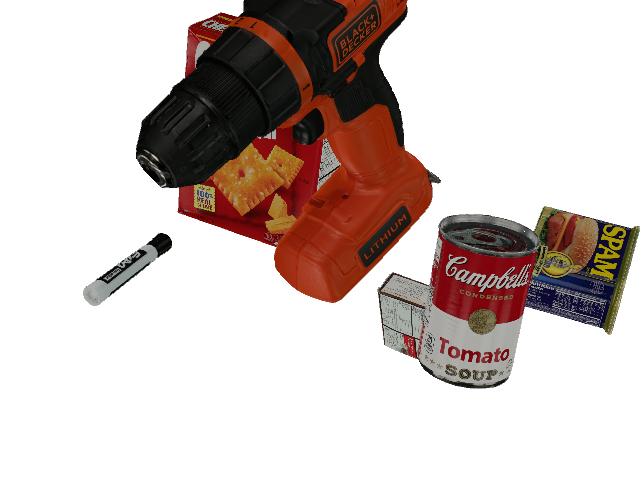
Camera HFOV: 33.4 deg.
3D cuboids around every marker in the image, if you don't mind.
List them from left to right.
[{"bbox_3d":[-0.172,0.024,0.973,0.020,0.020,0.121,0,24,28],"label":"marker"}]

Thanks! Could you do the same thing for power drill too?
[{"bbox_3d":[-0.004,-0.050,0.559,0.057,0.184,0.187,33,-24,30],"label":"power drill"}]

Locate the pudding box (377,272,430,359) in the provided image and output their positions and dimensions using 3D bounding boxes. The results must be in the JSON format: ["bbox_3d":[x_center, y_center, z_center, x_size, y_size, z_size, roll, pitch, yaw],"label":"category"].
[{"bbox_3d":[0.121,0.094,1.184,0.114,0.090,0.039,18,46,29],"label":"pudding box"}]

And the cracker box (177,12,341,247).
[{"bbox_3d":[-0.060,-0.107,1.100,0.164,0.214,0.072,20,32,21],"label":"cracker box"}]

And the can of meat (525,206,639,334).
[{"bbox_3d":[0.218,0.022,0.908,0.084,0.057,0.102,16,44,16],"label":"can of meat"}]

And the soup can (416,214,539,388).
[{"bbox_3d":[0.106,0.041,0.729,0.068,0.102,0.068,6,22,-3],"label":"soup can"}]
